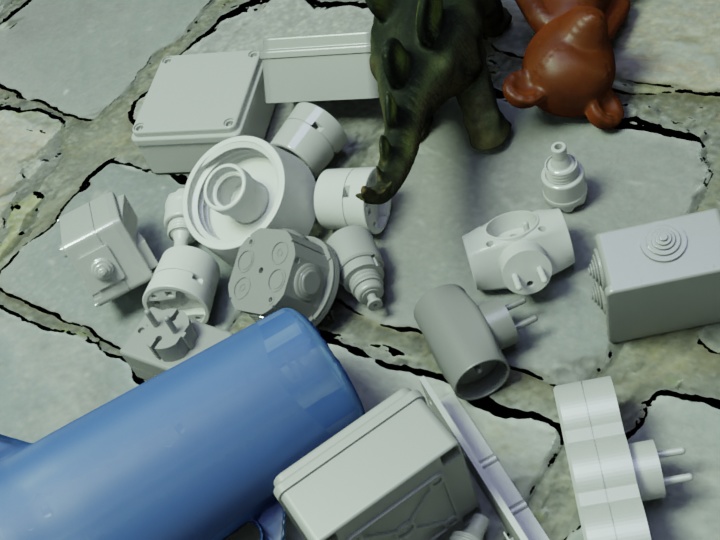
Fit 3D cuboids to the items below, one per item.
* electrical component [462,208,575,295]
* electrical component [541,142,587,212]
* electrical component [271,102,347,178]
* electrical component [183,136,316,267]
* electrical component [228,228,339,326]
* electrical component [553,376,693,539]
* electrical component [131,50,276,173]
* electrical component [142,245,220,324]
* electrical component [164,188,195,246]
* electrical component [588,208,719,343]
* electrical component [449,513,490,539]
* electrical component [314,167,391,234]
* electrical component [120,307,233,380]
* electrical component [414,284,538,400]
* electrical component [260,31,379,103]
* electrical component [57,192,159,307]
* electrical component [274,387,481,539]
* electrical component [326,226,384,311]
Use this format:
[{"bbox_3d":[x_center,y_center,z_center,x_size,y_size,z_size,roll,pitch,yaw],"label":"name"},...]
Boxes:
[{"bbox_3d":[0.121,-0.008,0.803,0.077,0.044,0.079,-16,27,5],"label":"electrical component"},{"bbox_3d":[0.159,-0.075,0.843,0.035,0.061,0.035,-9,50,11],"label":"electrical component"},{"bbox_3d":[-0.047,-0.111,0.944,0.055,0.055,0.047,22,66,31],"label":"electrical component"},{"bbox_3d":[-0.096,-0.059,0.888,0.108,0.060,0.108,-9,70,25],"label":"electrical component"},{"bbox_3d":[-0.059,0.007,0.837,0.080,0.051,0.080,-19,61,37],"label":"electrical component"},{"bbox_3d":[0.171,0.128,0.680,0.074,0.052,0.138,-12,50,9],"label":"electrical component"},{"bbox_3d":[-0.142,-0.147,1.002,0.109,0.056,0.108,0,52,18],"label":"electrical component"},{"bbox_3d":[-0.144,0.013,0.875,0.055,0.055,0.047,-2,48,17],"label":"electrical component"},{"bbox_3d":[-0.154,-0.039,0.933,0.035,0.035,0.061,-9,53,11],"label":"electrical component"},{"bbox_3d":[0.209,0.004,0.739,0.100,0.099,0.048,-12,62,8],"label":"electrical component"},{"bbox_3d":[0.065,0.183,0.683,0.035,0.035,0.061,15,56,28],"label":"electrical component"},{"bbox_3d":[-0.006,-0.058,0.888,0.047,0.055,0.055,4,54,25],"label":"electrical component"},{"bbox_3d":[-0.142,0.055,0.826,0.083,0.075,0.047,15,58,28],"label":"electrical component"},{"bbox_3d":[0.089,0.044,0.781,0.079,0.043,0.077,-25,49,-3],"label":"electrical component"},{"bbox_3d":[-0.026,-0.184,0.971,0.113,0.057,0.078,0,13,18],"label":"electrical component"},{"bbox_3d":[-0.209,-0.018,0.897,0.061,0.061,0.096,-28,26,-5],"label":"electrical component"},{"bbox_3d":[0.014,0.145,0.681,0.109,0.108,0.056,-34,52,-10],"label":"electrical component"},{"bbox_3d":[0.000,0.000,0.848,0.040,0.040,0.078,-23,49,-1],"label":"electrical component"}]
